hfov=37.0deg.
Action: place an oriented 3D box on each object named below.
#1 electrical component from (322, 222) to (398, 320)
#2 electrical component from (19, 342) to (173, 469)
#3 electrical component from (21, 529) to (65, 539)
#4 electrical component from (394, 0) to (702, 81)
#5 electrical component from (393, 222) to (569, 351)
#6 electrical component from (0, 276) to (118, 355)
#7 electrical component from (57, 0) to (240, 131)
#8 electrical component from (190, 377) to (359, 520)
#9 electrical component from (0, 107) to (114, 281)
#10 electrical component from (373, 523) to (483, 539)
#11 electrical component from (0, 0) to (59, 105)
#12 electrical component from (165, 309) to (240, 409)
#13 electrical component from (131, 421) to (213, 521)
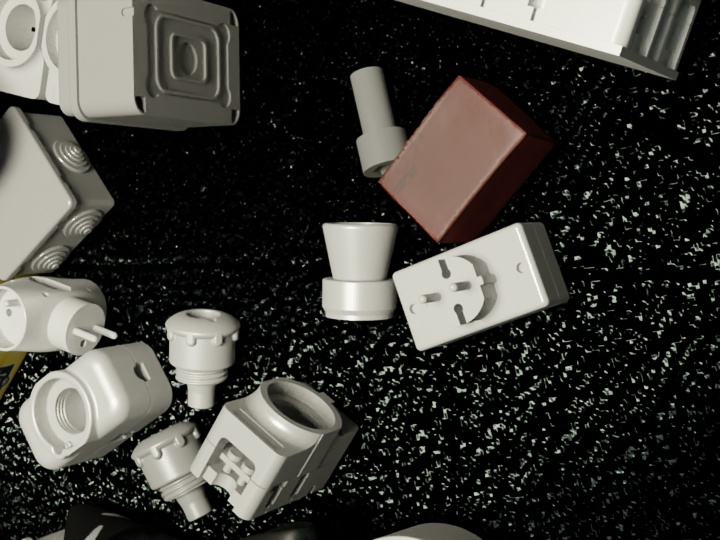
[{"bbox_3d":[0.000,0.000,0.635,0.045,0.045,0.055,3,95,29],"label":"electrical component"},{"bbox_3d":[-0.185,0.094,0.737,0.095,0.059,0.053,-36,76,26],"label":"electrical component"},{"bbox_3d":[-0.213,0.245,0.768,0.100,0.048,0.099,38,110,22],"label":"electrical component"},{"bbox_3d":[0.071,-0.157,0.550,0.186,0.105,0.060,23,104,26],"label":"electrical component"},{"bbox_3d":[0.058,0.010,0.585,0.083,0.076,0.047,-22,82,29],"label":"electrical component"},{"bbox_3d":[-0.202,0.035,0.733,0.079,0.077,0.043,18,101,27],"label":"electrical component"},{"bbox_3d":[-0.128,-0.128,0.661,0.057,0.113,0.078,1,94,26],"label":"electrical component"},{"bbox_3d":[-0.048,0.102,0.642,0.050,0.089,0.055,38,110,22],"label":"electrical component"},{"bbox_3d":[-0.231,-0.053,0.760,0.100,0.048,0.099,-42,73,25],"label":"electrical component"},{"bbox_3d":[0.042,0.197,0.614,0.108,0.060,0.108,2,94,29],"label":"electrical component"},{"bbox_3d":[-0.184,-0.203,0.718,0.105,0.060,0.186,16,101,28],"label":"electrical component"},{"bbox_3d":[-0.102,0.058,0.698,0.048,0.048,0.062,10,105,29],"label":"electrical component"},{"bbox_3d":[-0.119,0.135,0.712,0.048,0.048,0.062,-28,86,28],"label":"electrical component"}]
